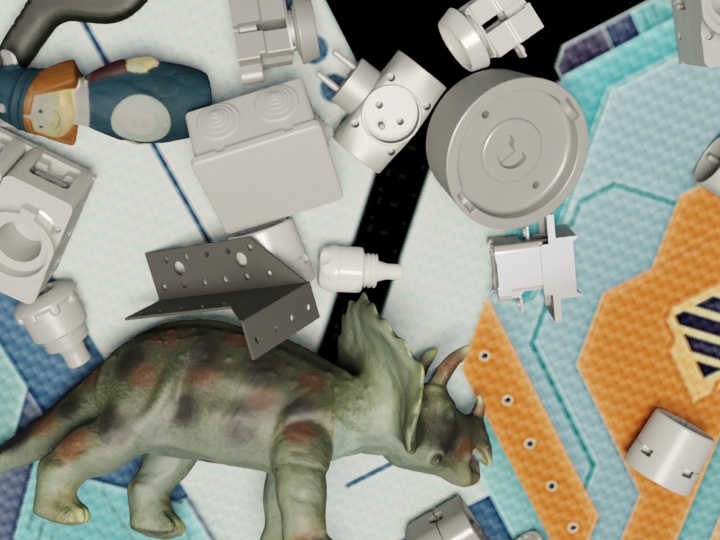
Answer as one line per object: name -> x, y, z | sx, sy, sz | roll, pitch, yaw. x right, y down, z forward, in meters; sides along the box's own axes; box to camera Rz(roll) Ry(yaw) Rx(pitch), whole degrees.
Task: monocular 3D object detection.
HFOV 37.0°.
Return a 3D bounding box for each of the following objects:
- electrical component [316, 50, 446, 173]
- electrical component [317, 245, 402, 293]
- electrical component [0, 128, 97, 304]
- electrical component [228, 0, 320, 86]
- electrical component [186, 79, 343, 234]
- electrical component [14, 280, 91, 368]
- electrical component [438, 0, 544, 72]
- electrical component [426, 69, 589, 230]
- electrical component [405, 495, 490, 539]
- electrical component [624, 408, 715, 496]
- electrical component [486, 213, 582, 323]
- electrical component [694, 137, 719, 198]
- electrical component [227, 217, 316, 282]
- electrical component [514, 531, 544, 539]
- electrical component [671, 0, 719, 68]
electrical component -> 0.006, -0.122, 0.757 | 0.079, 0.044, 0.077 | 37, 99, -11
electrical component -> 0.000, 0.000, 0.791 | 0.061, 0.035, 0.035 | 3, 103, -6
electrical component -> -0.273, -0.051, 0.737 | 0.150, 0.061, 0.089 | 26, 119, -9
electrical component -> -0.058, -0.163, 0.741 | 0.055, 0.048, 0.066 | -10, 82, -2
electrical component -> -0.066, -0.078, 0.740 | 0.100, 0.099, 0.048 | -17, 59, 1
electrical component -> -0.219, 0.042, 0.785 | 0.048, 0.048, 0.062 | -23, 111, 2
electrical component -> 0.089, -0.171, 0.750 | 0.055, 0.048, 0.066 | -36, 103, -2
electrical component -> 0.098, -0.089, 0.757 | 0.108, 0.060, 0.108 | -8, 116, -18
electrical component -> 0.078, 0.234, 0.842 | 0.059, 0.053, 0.095 | -32, 103, 4
electrical component -> 0.240, 0.139, 0.829 | 0.055, 0.055, 0.047 | 26, 97, -9
electrical component -> 0.127, -0.004, 0.794 | 0.064, 0.042, 0.081 | -7, 103, 0
electrical component -> 0.299, -0.077, 0.785 | 0.077, 0.043, 0.079 | 30, 100, -9
electrical component -> -0.065, -0.009, 0.776 | 0.055, 0.055, 0.047 | -17, 100, 1
electrical component -> 0.145, 0.241, 0.854 | 0.044, 0.044, 0.065 | -37, 98, 6
electrical component -> 0.299, -0.200, 0.746 | 0.150, 0.061, 0.089 | -12, 104, 0
